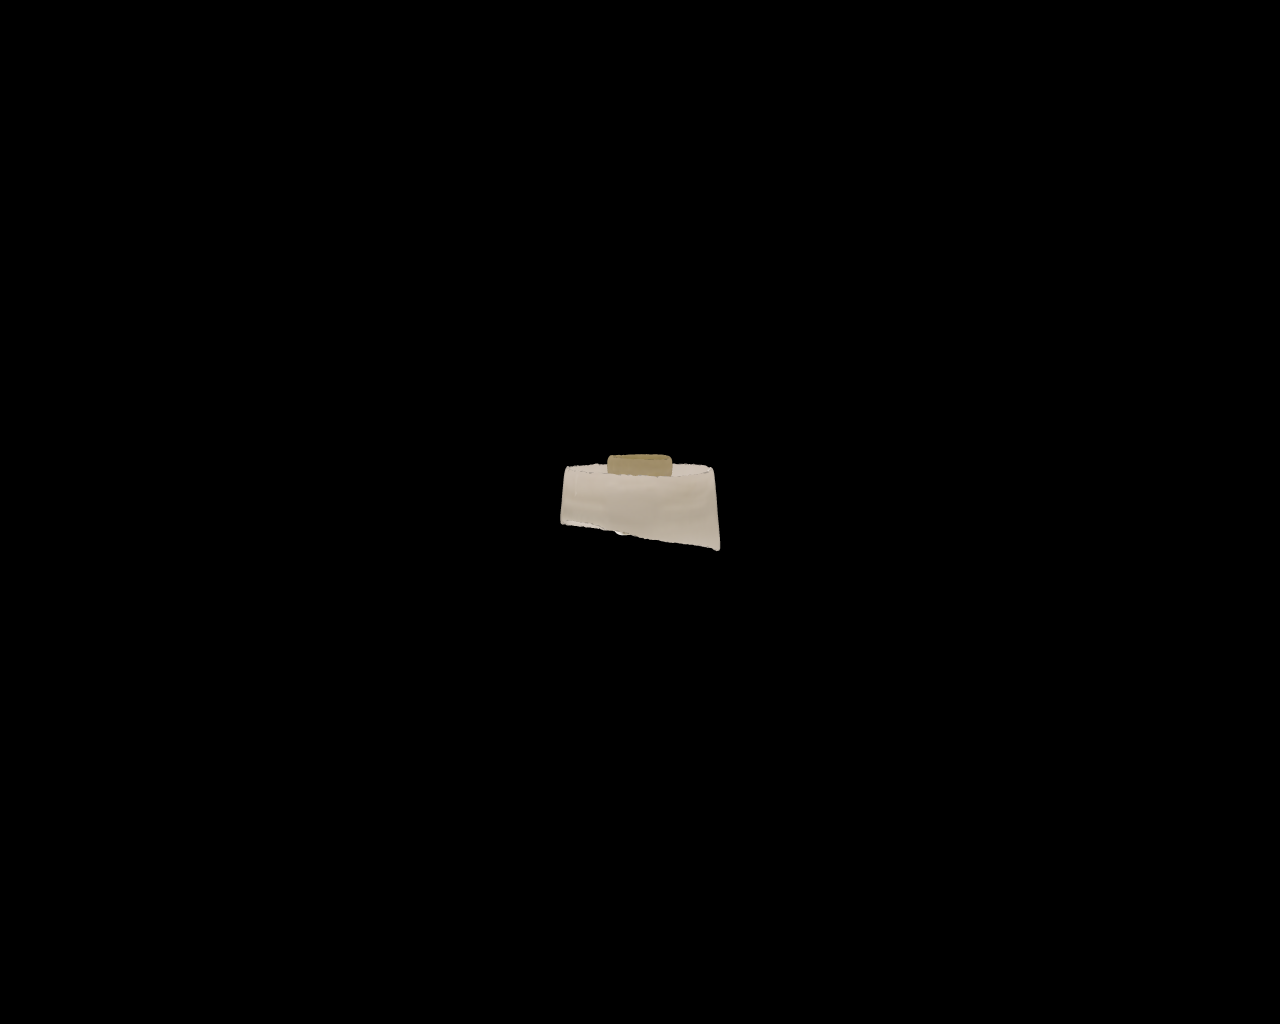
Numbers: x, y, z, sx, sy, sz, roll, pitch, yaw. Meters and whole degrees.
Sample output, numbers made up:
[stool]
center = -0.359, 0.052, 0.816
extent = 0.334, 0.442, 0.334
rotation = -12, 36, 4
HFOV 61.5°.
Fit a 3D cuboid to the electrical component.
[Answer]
[electrical component]
center = 0.001, -0.003, 0.650
extent = 0.099, 0.064, 0.099
rotation = 0, 7, 0
